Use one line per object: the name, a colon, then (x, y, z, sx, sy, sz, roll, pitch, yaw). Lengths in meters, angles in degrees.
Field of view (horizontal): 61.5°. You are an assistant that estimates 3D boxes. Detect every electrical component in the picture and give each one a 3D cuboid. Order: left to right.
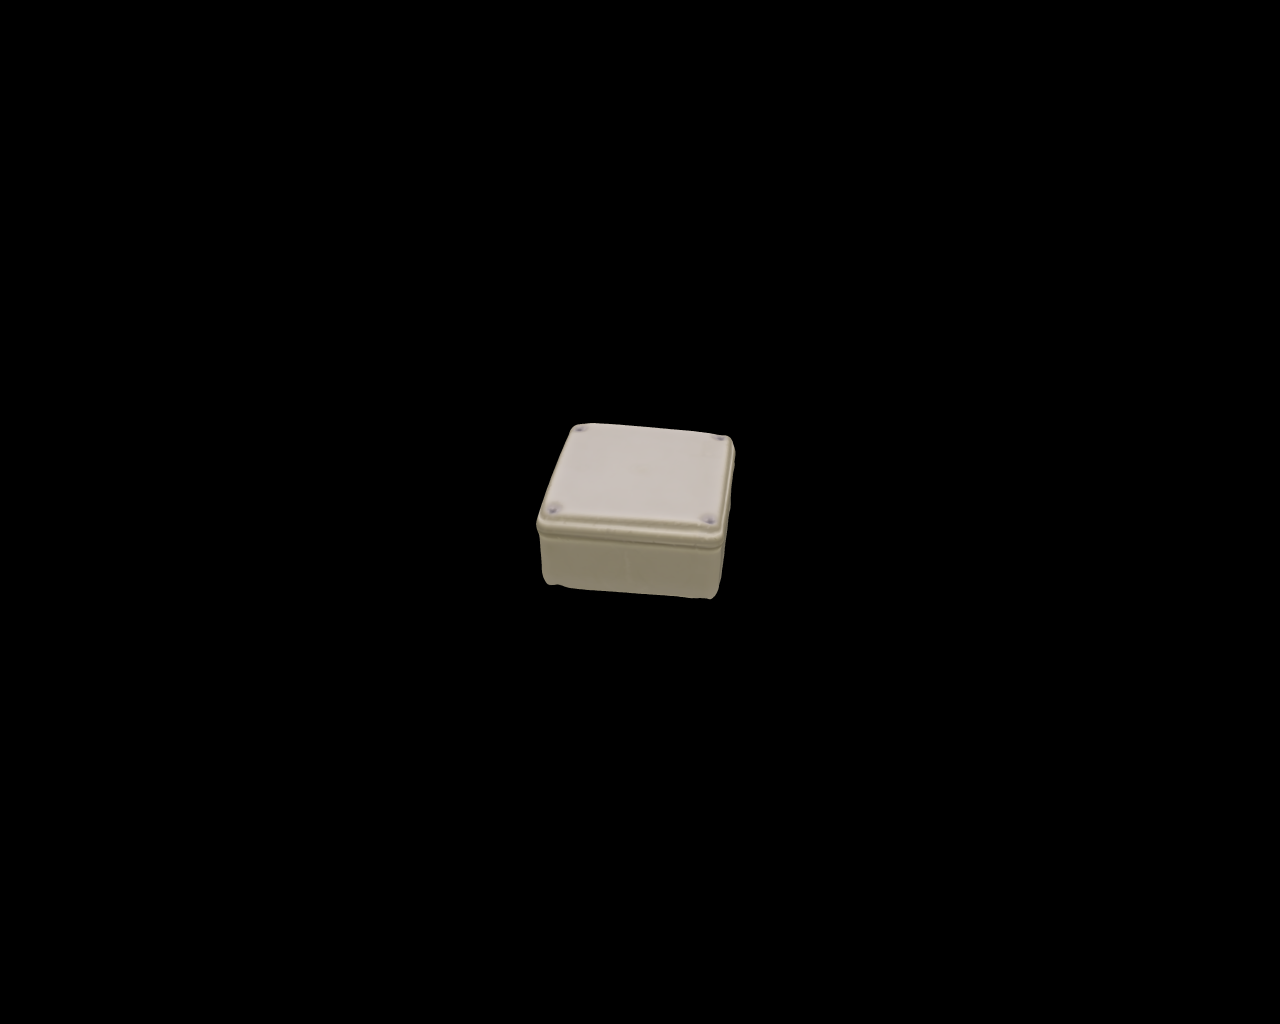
electrical component: (0.001, -0.003, 0.650, 0.109, 0.056, 0.109, 5, 36, 7)
